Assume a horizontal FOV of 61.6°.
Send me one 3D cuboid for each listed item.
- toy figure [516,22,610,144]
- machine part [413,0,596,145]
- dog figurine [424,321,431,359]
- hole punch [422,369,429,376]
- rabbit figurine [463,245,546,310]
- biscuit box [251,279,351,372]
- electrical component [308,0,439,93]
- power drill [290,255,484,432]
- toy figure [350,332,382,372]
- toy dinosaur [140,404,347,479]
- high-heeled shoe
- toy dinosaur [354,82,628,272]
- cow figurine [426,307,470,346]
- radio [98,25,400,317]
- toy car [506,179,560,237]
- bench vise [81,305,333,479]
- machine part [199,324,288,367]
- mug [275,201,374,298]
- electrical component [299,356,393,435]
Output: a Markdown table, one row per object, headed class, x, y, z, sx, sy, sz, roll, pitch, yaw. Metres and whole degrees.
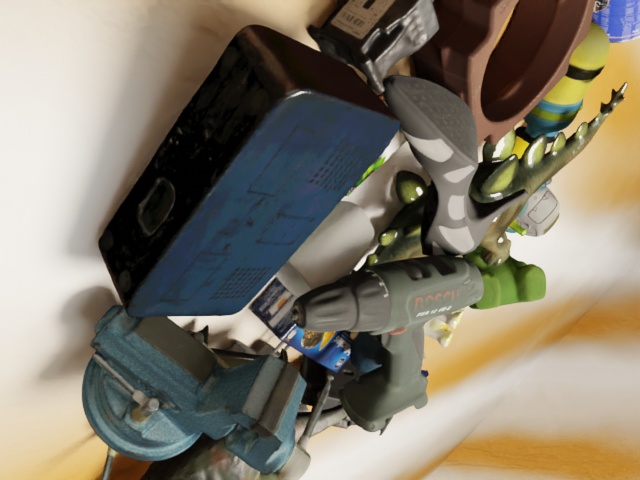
| class | x | y | z | sx | sy | sz | roll | pitch | yaw |
| --- | --- | --- | --- | --- | --- | --- | --- | --- | --- |
| toy figure | 0.330 | -0.211 | 0.736 | 0.082 | 0.089 | 0.180 | -38 | 146 | -33 |
| machine part | 0.191 | -0.216 | 0.559 | 0.201 | 0.087 | 0.200 | -43 | 148 | -7 |
| dog figurine | 0.134 | 0.090 | 0.809 | 0.190 | 0.121 | 0.172 | -67 | 164 | 16 |
| hole punch | 0.127 | 0.243 | 0.979 | 0.116 | 0.092 | 0.142 | -49 | 153 | 7 |
| rabbit figurine | 0.281 | 0.021 | 0.881 | 0.121 | 0.170 | 0.159 | -10 | 176 | 2 |
| biscuit box | -0.009 | 0.112 | 0.686 | 0.063 | 0.059 | 0.202 | -48 | 150 | -5 |
| electrical component | 0.058 | -0.186 | 0.434 | 0.119 | 0.075 | 0.047 | -47 | 150 | 3 |
| power drill | 0.067 | 0.110 | 0.589 | 0.232 | 0.086 | 0.207 | -16 | 124 | -27 |
| toy figure | 0.081 | 0.100 | 0.683 | 0.064 | 0.058 | 0.154 | 2 | 122 | -31 |
| toy dinosaur | -0.131 | 0.274 | 0.624 | 0.405 | 0.131 | 0.192 | -41 | 146 | -9 |
| high-heeled shoe | 0.103 | -0.061 | 0.547 | 0.145 | 0.086 | 0.248 | -29 | 132 | 36 |
| toy dinosaur | 0.212 | -0.052 | 0.715 | 0.471 | 0.105 | 0.198 | -32 | 144 | -10 |
| cow figurine | 0.215 | 0.108 | 0.952 | 0.167 | 0.098 | 0.068 | -39 | 149 | -53 |
| radio | -0.059 | -0.036 | 0.408 | 0.131 | 0.073 | 0.229 | 6 | 131 | -52 |
| toy car | 0.360 | -0.053 | 0.936 | 0.109 | 0.103 | 0.161 | -47 | 147 | -3 |
| bench vise | -0.127 | 0.159 | 0.496 | 0.223 | 0.129 | 0.240 | 34 | 130 | -20 |
| machine part | -0.099 | 0.135 | 0.571 | 0.139 | 0.039 | 0.084 | 14 | 112 | -18 |
| mug | -0.001 | -0.002 | 0.570 | 0.107 | 0.081 | 0.109 | -41 | 112 | -22 |
| electrical component | 0.035 | 0.211 | 0.779 | 0.134 | 0.115 | 0.058 | 15 | 119 | -8 |
